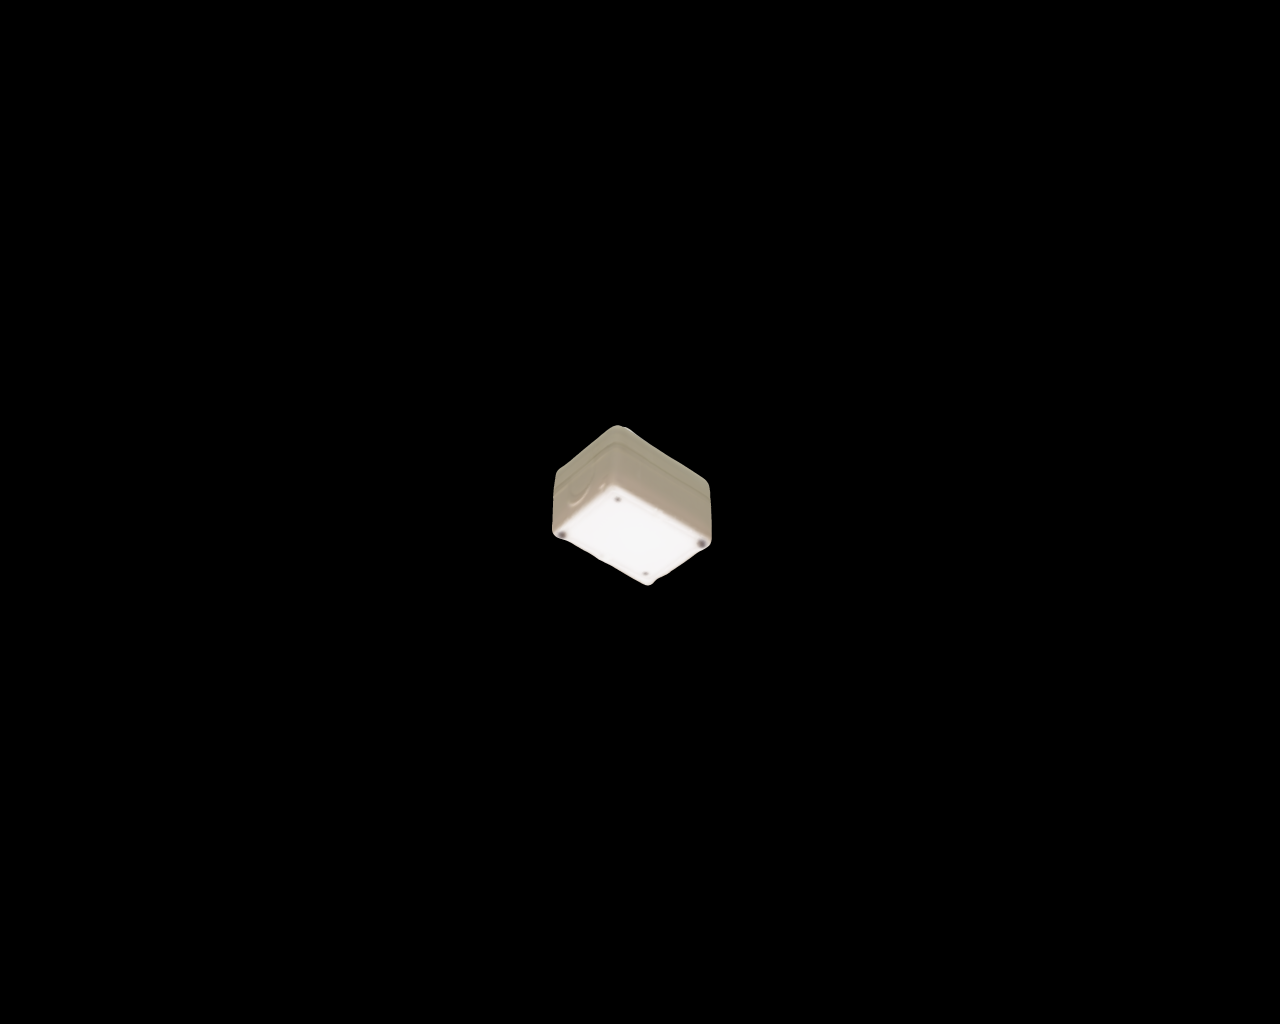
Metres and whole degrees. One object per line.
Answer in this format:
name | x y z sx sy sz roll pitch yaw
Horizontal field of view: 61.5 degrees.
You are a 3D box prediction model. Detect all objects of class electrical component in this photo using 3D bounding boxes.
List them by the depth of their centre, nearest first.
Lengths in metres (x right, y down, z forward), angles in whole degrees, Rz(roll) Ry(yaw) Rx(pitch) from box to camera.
electrical component | 0.001 -0.003 0.650 0.096 0.061 0.061 31 -50 -30
